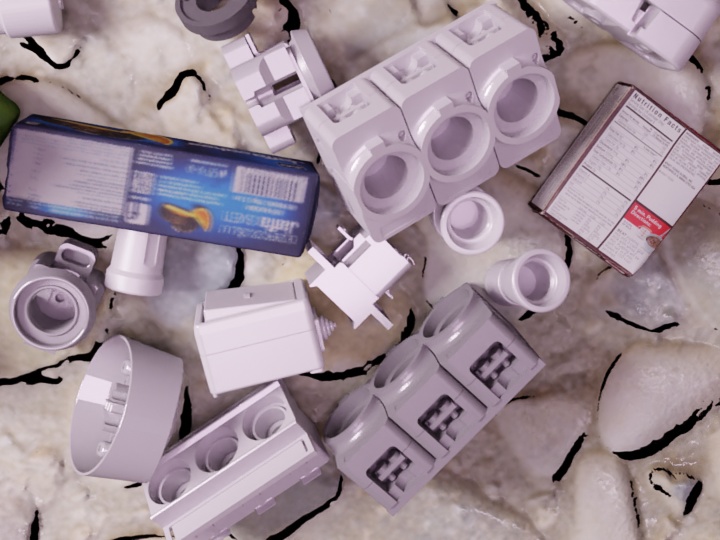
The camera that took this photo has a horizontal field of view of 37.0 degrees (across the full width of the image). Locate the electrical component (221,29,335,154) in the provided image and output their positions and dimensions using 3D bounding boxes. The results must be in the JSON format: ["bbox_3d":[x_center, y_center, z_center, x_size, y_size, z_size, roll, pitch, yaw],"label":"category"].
[{"bbox_3d":[-0.050,-0.126,0.721,0.057,0.058,0.078,-25,106,3],"label":"electrical component"}]

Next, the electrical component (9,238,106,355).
[{"bbox_3d":[-0.209,0.022,0.740,0.058,0.057,0.078,22,100,-11],"label":"electrical component"}]

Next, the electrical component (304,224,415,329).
[{"bbox_3d":[0.000,0.000,0.766,0.064,0.042,0.081,-44,105,4],"label":"electrical component"}]

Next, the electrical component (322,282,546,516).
[{"bbox_3d":[0.048,0.086,0.767,0.062,0.089,0.150,43,96,-14],"label":"electrical component"}]

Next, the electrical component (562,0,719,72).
[{"bbox_3d":[0.193,-0.187,0.734,0.095,0.053,0.059,31,99,-13],"label":"electrical component"}]

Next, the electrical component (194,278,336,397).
[{"bbox_3d":[-0.066,0.041,0.758,0.096,0.061,0.061,-14,105,-3],"label":"electrical component"}]

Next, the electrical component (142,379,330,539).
[{"bbox_3d":[-0.089,0.143,0.777,0.121,0.078,0.063,-34,134,3],"label":"electrical component"}]

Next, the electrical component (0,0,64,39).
[{"bbox_3d":[-0.229,-0.170,0.698,0.078,0.040,0.040,-7,105,-4],"label":"electrical component"}]

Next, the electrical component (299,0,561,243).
[{"bbox_3d":[0.051,-0.096,0.710,0.150,0.061,0.089,-31,131,-6],"label":"electrical component"}]

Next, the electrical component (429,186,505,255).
[{"bbox_3d":[0.074,-0.038,0.757,0.045,0.055,0.045,-1,104,-6],"label":"electrical component"}]

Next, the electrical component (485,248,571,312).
[{"bbox_3d":[0.116,0.008,0.768,0.044,0.065,0.044,1,87,-16],"label":"electrical component"}]

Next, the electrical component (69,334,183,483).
[{"bbox_3d":[-0.162,0.098,0.746,0.064,0.099,0.099,17,101,-16],"label":"electrical component"}]

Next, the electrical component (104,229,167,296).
[{"bbox_3d":[-0.154,-0.008,0.748,0.040,0.040,0.046,10,97,-9],"label":"electrical component"}]
